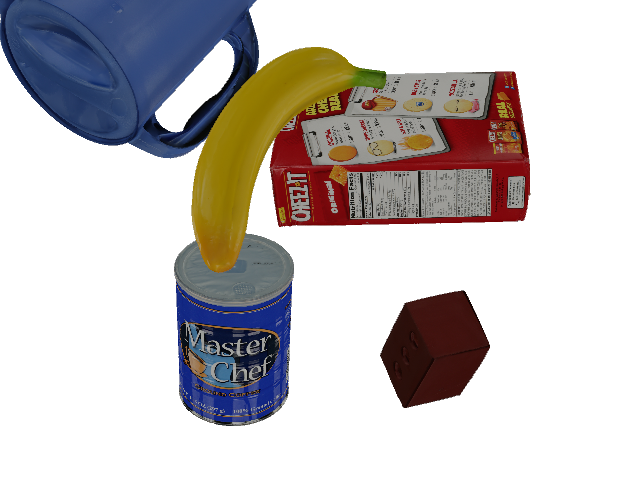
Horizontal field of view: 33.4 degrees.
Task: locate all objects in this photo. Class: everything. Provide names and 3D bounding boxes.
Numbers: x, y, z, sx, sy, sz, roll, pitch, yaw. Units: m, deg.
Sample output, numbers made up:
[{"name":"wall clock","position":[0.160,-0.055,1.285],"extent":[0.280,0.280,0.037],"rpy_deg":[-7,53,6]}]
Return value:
[{"name":"banana","position":[-0.033,-0.065,0.665],"extent":[0.070,0.197,0.037],"rpy_deg":[28,-33,16]},{"name":"pitcher","position":[-0.119,-0.189,0.850],"extent":[0.145,0.149,0.242],"rpy_deg":[20,53,28]},{"name":"foam brick","position":[0.087,0.084,0.819],"extent":[0.051,0.053,0.078],"rpy_deg":[-9,-35,-21]},{"name":"coffee can","position":[-0.077,0.079,0.950],"extent":[0.103,0.140,0.103],"rpy_deg":[2,34,-2]},{"name":"cracker box","position":[0.071,-0.082,0.945],"extent":[0.214,0.072,0.164],"rpy_deg":[-2,35,6]}]
